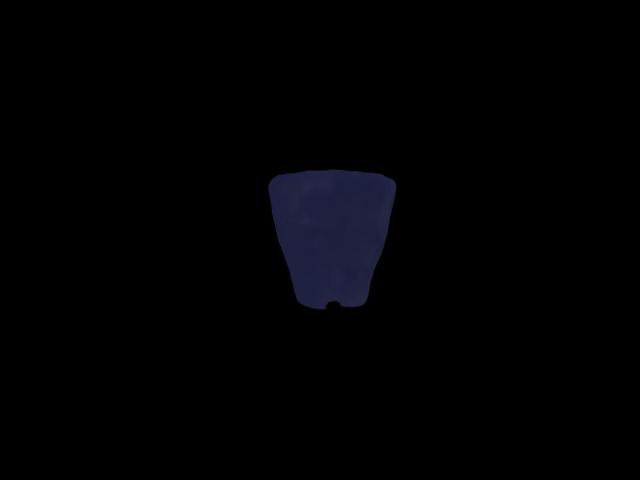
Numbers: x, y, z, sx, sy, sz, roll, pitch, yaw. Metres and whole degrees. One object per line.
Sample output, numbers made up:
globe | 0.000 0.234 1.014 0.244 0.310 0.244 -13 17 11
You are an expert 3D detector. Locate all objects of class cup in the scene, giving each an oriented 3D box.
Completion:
cup | 0.004 0.001 0.400 0.091 0.095 0.118 0 0 24
